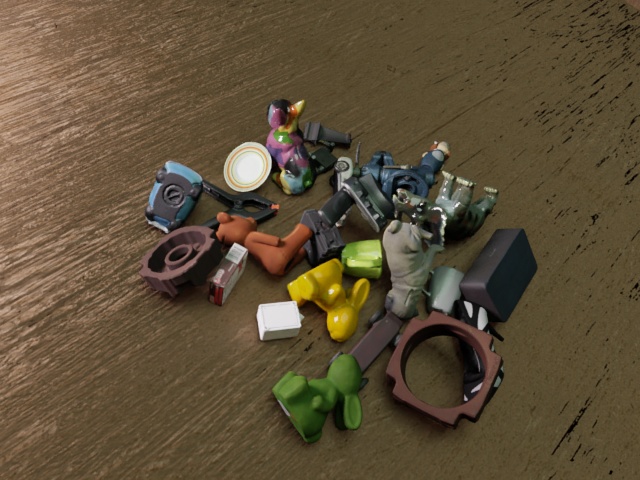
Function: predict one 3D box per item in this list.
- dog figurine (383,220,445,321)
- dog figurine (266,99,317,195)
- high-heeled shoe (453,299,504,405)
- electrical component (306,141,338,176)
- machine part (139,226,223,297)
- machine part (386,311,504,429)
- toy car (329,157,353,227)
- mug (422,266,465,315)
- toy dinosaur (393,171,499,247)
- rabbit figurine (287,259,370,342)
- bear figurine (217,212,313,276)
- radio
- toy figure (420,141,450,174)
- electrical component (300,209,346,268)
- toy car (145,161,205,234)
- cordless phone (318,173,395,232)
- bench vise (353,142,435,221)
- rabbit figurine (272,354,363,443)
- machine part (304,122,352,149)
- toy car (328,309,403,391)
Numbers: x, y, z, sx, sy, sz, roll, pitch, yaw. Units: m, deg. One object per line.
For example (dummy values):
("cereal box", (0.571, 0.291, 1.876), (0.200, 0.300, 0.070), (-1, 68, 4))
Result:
("dog figurine", (0.180, 0.070, 1.203), (0.172, 0.121, 0.190), (33, 71, -27))
("dog figurine", (-0.072, -0.242, 1.341), (0.108, 0.219, 0.192), (-24, 64, -23))
("high-heeled shoe", (0.321, 0.246, 1.163), (0.145, 0.086, 0.249), (37, 53, -4))
("electrical component", (0.004, -0.225, 1.453), (0.102, 0.045, 0.078), (-32, 67, -30))
("machine part", (-0.293, 0.041, 1.143), (0.179, 0.056, 0.179), (-15, 37, 12))
("machine part", (0.254, 0.265, 1.102), (0.201, 0.087, 0.201), (22, 70, 25))
("toy car", (0.057, -0.125, 1.378), (0.056, 0.073, 0.202), (7, 55, -9))
("mug", (0.282, 0.120, 1.262), (0.109, 0.081, 0.107), (25, 62, -8))
("toy dinosaur", (0.351, -0.063, 1.365), (0.404, 0.192, 0.131), (8, 18, -47))
("rabbit figurine", (0.030, 0.137, 1.187), (0.162, 0.122, 0.173), (-20, 77, -36))
("bear figurine", (-0.136, -0.005, 1.226), (0.196, 0.120, 0.132), (33, 51, 16))
("radio", (0.436, 0.085, 1.293), (0.229, 0.073, 0.131), (-45, 116, -33))
("toy figure", (0.339, -0.241, 1.543), (0.064, 0.058, 0.154), (56, 50, -21))
("electrical component", (-0.003, -0.004, 1.255), (0.058, 0.114, 0.134), (-12, 59, -26))
("toy car", (-0.329, -0.099, 1.243), (0.109, 0.161, 0.103), (25, 11, -1))
("cordless phone", (0.080, -0.060, 1.241), (0.146, 0.089, 0.184), (54, 45, -9))
("bench vise", (0.185, -0.132, 1.391), (0.224, 0.128, 0.241), (14, 49, -2))
("rabbit figurine", (0.019, 0.298, 1.038), (0.170, 0.121, 0.159), (-33, 83, -18))
("machine part", (0.022, -0.293, 1.510), (0.139, 0.039, 0.084), (14, 49, -2))
("toy car", (0.104, 0.235, 1.154), (0.089, 0.053, 0.202), (42, 61, 10))
